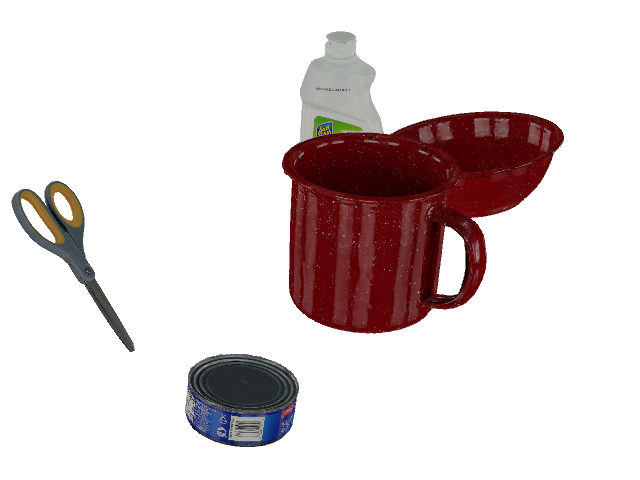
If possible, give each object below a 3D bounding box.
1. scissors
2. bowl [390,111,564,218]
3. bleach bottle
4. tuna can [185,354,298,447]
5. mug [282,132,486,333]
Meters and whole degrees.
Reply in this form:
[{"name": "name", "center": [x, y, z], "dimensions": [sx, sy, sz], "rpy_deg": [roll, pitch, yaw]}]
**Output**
[{"name": "scissors", "center": [-0.247, 0.018, 1.127], "dimensions": [0.016, 0.201, 0.096], "rpy_deg": [-26, 24, 29]}, {"name": "bowl", "center": [0.132, -0.062, 0.934], "dimensions": [0.162, 0.055, 0.162], "rpy_deg": [-8, 23, 3]}, {"name": "bleach bottle", "center": [0.030, -0.093, 1.114], "dimensions": [0.102, 0.251, 0.068], "rpy_deg": [1, 30, 2]}, {"name": "tuna can", "center": [-0.061, 0.123, 0.823], "dimensions": [0.086, 0.034, 0.086], "rpy_deg": [7, 22, -3]}, {"name": "mug", "center": [0.035, 0.000, 0.565], "dimensions": [0.117, 0.081, 0.093], "rpy_deg": [19, 30, 30]}]
